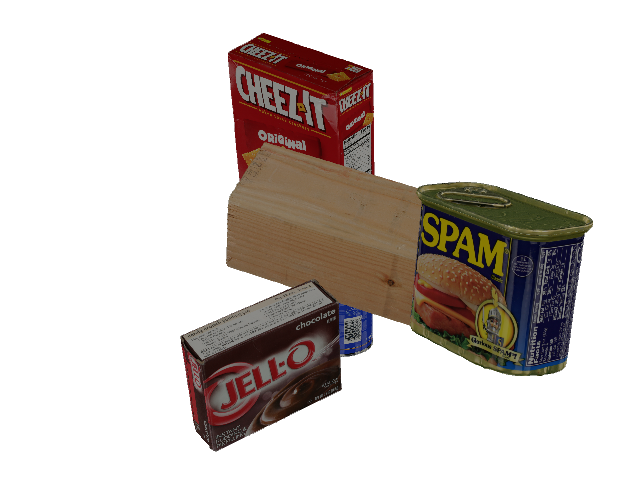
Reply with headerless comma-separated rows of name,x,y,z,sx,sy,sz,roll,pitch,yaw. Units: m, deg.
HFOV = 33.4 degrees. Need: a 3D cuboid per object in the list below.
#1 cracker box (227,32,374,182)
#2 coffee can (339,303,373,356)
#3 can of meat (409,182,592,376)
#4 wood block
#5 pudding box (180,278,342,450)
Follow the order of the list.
cracker box,-0.022,-0.111,1.230,0.164,0.214,0.072,24,45,32
coffee can,0.025,0.081,1.524,0.103,0.140,0.103,-1,21,0
can of meat,0.096,0.020,0.593,0.057,0.084,0.102,-7,20,-33
wood block,0.026,-0.003,0.969,0.206,0.091,0.090,18,46,10
pudding box,-0.040,0.088,0.764,0.113,0.090,0.039,-24,44,-25
